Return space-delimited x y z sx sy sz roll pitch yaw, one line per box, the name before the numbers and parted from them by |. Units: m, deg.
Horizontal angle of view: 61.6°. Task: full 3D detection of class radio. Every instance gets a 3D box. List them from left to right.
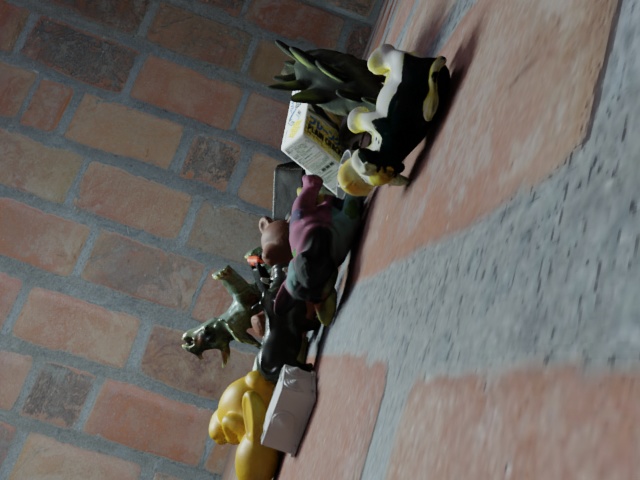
radio | -0.041 -0.119 1.269 0.229 0.073 0.131 -40 -46 -72

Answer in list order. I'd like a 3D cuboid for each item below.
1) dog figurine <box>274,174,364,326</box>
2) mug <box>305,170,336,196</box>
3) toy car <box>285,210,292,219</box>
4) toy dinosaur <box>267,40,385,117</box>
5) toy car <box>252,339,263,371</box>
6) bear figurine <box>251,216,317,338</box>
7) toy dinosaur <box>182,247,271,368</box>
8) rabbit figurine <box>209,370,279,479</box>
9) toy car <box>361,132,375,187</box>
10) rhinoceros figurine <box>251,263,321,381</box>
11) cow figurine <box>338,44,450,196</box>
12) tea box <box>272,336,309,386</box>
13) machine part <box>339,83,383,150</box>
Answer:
dog figurine | -0.005 0.020 0.821 0.191 0.108 0.219 115 169 -74
mug | 0.004 -0.131 1.114 0.109 0.080 0.107 -44 33 27
toy car | -0.002 -0.003 1.024 0.103 0.109 0.161 -34 -39 -47
toy dinosaur | 0.036 -0.237 0.826 0.472 0.198 0.105 34 120 52
toy car | -0.112 0.268 1.310 0.056 0.073 0.202 109 177 -51
bear figurine | -0.065 0.060 0.951 0.132 0.120 0.195 -42 -55 -49
toy dinosaur | -0.107 0.106 1.145 0.405 0.192 0.131 -33 5 -34
rabbit figurine | -0.096 0.306 0.858 0.162 0.122 0.173 -60 23 27
toy car | 0.075 -0.123 0.765 0.202 0.053 0.089 -69 -2 -81
rhinoceros figurine | -0.060 0.128 0.841 0.073 0.112 0.190 -23 49 38
cow figurine | 0.079 -0.113 0.563 0.098 0.068 0.167 44 120 52
tea box | -0.081 0.257 0.990 0.098 0.068 0.169 -79 8 -61
machine part | 0.084 -0.238 1.023 0.243 0.079 0.079 -74 5 -48
